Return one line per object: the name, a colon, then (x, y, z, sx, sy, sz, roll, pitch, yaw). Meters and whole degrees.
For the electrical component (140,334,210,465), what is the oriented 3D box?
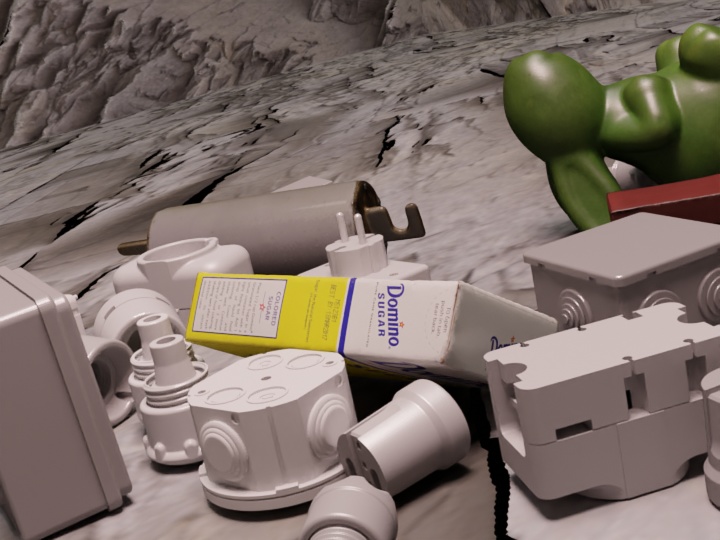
electrical component: (-0.091, 0.064, 0.546, 0.048, 0.062, 0.048, -11, 15, 3)

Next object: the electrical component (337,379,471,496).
electrical component: (0.019, 0.075, 0.469, 0.046, 0.040, 0.040, -28, 21, -29)

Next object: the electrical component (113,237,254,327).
electrical component: (-0.123, 0.014, 0.761, 0.095, 0.059, 0.054, -5, 17, 25)

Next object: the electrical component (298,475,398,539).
electrical component: (-0.007, 0.103, 0.394, 0.035, 0.035, 0.061, -8, 18, 15)

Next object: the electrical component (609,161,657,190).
electrical component: (0.220, -0.075, 0.855, 0.048, 0.048, 0.062, -20, 10, -27)

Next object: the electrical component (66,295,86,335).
electrical component: (-0.227, 0.054, 0.688, 0.096, 0.061, 0.061, -2, 18, 34)

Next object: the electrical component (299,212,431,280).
electrical component: (0.000, 0.000, 0.685, 0.047, 0.075, 0.083, -22, 18, -34)

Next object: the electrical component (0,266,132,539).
electrical component: (-0.167, 0.061, 0.527, 0.056, 0.108, 0.109, -22, 18, -25)

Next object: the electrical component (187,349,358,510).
electrical component: (-0.038, 0.073, 0.497, 0.080, 0.051, 0.080, -11, 15, 3)

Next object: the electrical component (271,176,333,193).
electrical component: (-0.060, -0.038, 0.896, 0.096, 0.061, 0.062, -18, 17, -21)

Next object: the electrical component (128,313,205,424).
electrical component: (-0.106, 0.055, 0.591, 0.043, 0.062, 0.043, -11, 16, 3)

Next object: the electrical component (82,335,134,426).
electrical component: (-0.161, 0.064, 0.621, 0.047, 0.055, 0.055, 1, 19, 28)

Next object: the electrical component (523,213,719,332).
electrical component: (0.153, 0.007, 0.593, 0.100, 0.048, 0.100, -18, 16, -21)

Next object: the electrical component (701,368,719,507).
electrical component: (0.148, 0.062, 0.402, 0.040, 0.046, 0.040, -11, 15, 3)

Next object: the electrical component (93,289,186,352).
electrical component: (-0.135, 0.044, 0.673, 0.055, 0.055, 0.047, -17, 19, -18)

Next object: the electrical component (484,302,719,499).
electrical component: (0.104, 0.056, 0.440, 0.089, 0.055, 0.050, -15, 15, -10)
